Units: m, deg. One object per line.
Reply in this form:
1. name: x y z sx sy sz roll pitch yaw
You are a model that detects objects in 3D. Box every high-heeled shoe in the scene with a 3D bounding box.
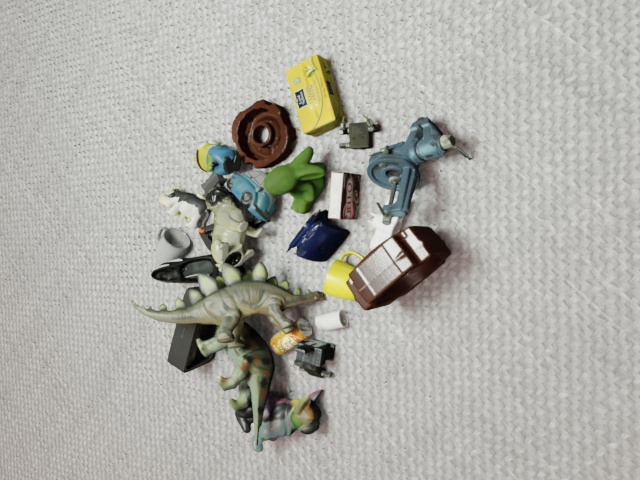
1. high-heeled shoe: -0.340 0.085 1.481 0.249 0.145 0.086 -4 92 31

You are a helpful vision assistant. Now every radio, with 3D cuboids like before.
1. radio: -0.334 0.241 1.495 0.073 0.131 0.229 25 104 25

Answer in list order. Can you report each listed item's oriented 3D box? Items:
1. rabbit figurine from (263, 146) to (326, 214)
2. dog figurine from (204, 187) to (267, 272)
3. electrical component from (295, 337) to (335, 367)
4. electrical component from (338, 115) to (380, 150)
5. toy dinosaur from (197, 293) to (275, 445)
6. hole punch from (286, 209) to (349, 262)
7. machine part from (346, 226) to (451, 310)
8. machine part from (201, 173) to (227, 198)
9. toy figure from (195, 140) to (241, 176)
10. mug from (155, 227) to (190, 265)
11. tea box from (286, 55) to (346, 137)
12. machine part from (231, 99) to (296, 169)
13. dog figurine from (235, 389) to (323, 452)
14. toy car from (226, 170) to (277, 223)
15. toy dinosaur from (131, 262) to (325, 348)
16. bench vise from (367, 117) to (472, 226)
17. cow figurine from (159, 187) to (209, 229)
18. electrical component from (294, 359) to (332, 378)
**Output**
1. rabbit figurine: -0.056 -0.140 1.294 0.159 0.170 0.121 -37 76 27
2. dog figurine: -0.258 -0.032 1.410 0.172 0.121 0.191 -49 56 -1
3. electrical component: -0.020 0.280 1.328 0.075 0.119 0.047 10 97 26
4. electrical component: 0.090 -0.255 1.278 0.102 0.045 0.078 8 95 29
5. toy dinosaur: -0.192 0.298 1.389 0.192 0.131 0.405 -30 75 -14
6. hole punch: -0.003 -0.004 1.310 0.092 0.116 0.142 46 114 10
7. machine part: 0.168 0.058 1.162 0.201 0.201 0.087 -44 70 25
8. machine part: -0.279 -0.121 1.497 0.084 0.039 0.139 -38 73 20
9. toy figure: -0.279 -0.215 1.443 0.180 0.082 0.089 30 102 45
10. mug: -0.447 0.022 1.576 0.110 0.081 0.107 44 121 14
11. tea box: -0.009 -0.350 1.315 0.098 0.068 0.169 -20 84 28
12. machine part: -0.146 -0.273 1.404 0.180 0.056 0.179 2 94 28
13. dog figurine: -0.097 0.434 1.391 0.219 0.108 0.191 -41 71 20
14. toy car: -0.165 -0.127 1.406 0.103 0.109 0.162 -42 55 -1
15. toy dinosaur: -0.218 0.162 1.323 0.472 0.105 0.198 -10 64 -12
16. bench vise: 0.188 -0.141 1.163 0.224 0.128 0.240 -3 58 37
17. cow figurine: -0.389 -0.106 1.542 0.167 0.068 0.098 33 102 20
18. electrical component: -0.017 0.326 1.361 0.094 0.063 0.021 8 60 28
